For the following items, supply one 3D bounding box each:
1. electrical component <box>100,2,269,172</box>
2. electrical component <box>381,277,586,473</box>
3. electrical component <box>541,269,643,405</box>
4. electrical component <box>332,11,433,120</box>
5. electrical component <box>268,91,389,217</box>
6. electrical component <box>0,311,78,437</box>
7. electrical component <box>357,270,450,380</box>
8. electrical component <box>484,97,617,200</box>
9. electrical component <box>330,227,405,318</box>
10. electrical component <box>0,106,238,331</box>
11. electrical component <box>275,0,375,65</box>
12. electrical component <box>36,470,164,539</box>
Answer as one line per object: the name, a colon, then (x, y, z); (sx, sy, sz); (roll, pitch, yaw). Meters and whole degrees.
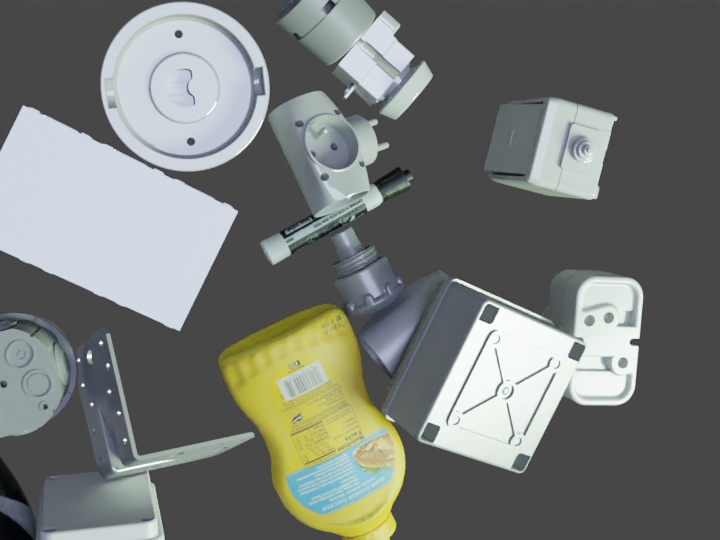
electrical component: (-0.119, -0.120, 0.718); (0.108, 0.060, 0.108); (-2, 96, -14)
electrical component: (0.087, 0.075, 0.756); (0.109, 0.056, 0.108); (23, 95, -34)
electrical component: (0.173, 0.049, 0.812); (0.054, 0.059, 0.095); (2, 96, -15)
electrical component: (0.017, -0.140, 0.760); (0.055, 0.048, 0.066); (40, 85, -7)
electrical component: (-0.014, -0.086, 0.754); (0.079, 0.044, 0.077); (-23, 86, -32)
electrical component: (-0.231, 0.070, 0.712); (0.080, 0.051, 0.080); (-1, 97, -7)
electrical component: (0.050, 0.054, 0.790); (0.077, 0.043, 0.079); (-38, 112, -8)
electrical component: (0.135, -0.088, 0.768); (0.061, 0.096, 0.061); (13, 93, -15)
electrical component: (0.000, 0.000, 0.771); (0.048, 0.048, 0.062); (-28, 95, -10)
electrical component: (-0.171, -0.034, 0.714); (0.150, 0.062, 0.089); (26, 89, -15)
electrical component: (-0.023, -0.175, 0.741); (0.047, 0.055, 0.055); (42, 85, -19)
electrical component: (-0.172, 0.177, 0.710); (0.078, 0.113, 0.057); (-3, 100, -14)
